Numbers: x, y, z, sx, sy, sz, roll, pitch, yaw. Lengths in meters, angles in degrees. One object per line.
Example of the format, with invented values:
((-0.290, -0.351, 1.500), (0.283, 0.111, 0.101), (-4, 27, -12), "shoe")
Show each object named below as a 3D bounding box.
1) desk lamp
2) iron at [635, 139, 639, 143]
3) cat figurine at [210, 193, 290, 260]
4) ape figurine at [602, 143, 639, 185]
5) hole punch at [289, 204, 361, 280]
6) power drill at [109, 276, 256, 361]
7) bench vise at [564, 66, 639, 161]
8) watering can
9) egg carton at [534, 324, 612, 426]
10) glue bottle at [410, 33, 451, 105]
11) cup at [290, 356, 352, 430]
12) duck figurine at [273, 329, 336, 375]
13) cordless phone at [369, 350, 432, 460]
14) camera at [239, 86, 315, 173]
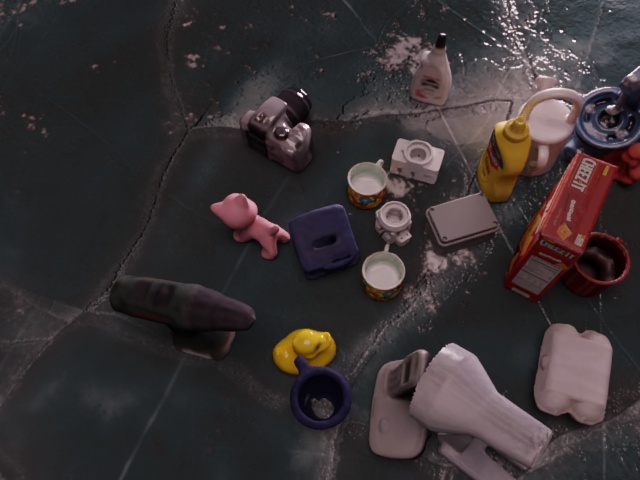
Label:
((0.224, 0.256, 0.802), (0.203, 0.213, 0.118), (35, 71, 16), "desk lamp")
((0.685, -0.138, 1.010), (0.257, 0.141, 0.119), (42, 73, 18), "iron")
((-0.122, -0.035, 0.999), (0.127, 0.118, 0.067), (27, 69, 13), "cat figurine")
((0.563, -0.146, 1.044), (0.076, 0.092, 0.077), (-14, 66, -5), "ape figurine")
((0.009, 0.004, 0.992), (0.109, 0.091, 0.101), (-20, 66, -7), "hole punch")
((-0.195, 0.120, 0.880), (0.229, 0.208, 0.075), (12, 66, 8), "power drill")
((0.540, -0.254, 1.024), (0.121, 0.220, 0.208), (31, 70, 15), "bench vise")
((0.396, -0.211, 1.023), (0.101, 0.194, 0.172), (-12, 65, -3), "watering can")
((0.396, 0.208, 0.899), (0.107, 0.069, 0.150), (15, 67, 8), "egg carton")
((0.219, -0.329, 1.094), (0.078, 0.173, 0.037), (14, 66, 8), "glue bottle")
((-0.005, 0.239, 0.882), (0.092, 0.095, 0.117), (-30, 68, -11), "cup")
((-0.026, 0.173, 0.918), (0.104, 0.086, 0.077), (-12, 65, -4), "duck figurine")
((0.124, 0.237, 0.829), (0.094, 0.185, 0.147), (6, 66, 5), "cordless phone")
((-0.064, -0.227, 1.095), (0.143, 0.101, 0.137), (32, 70, 15), "camera")
